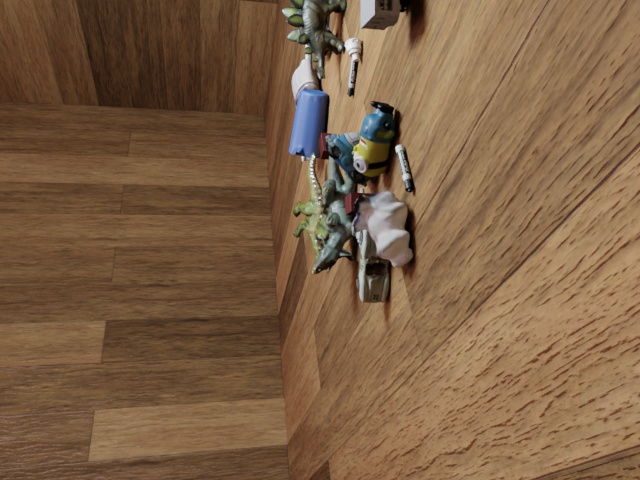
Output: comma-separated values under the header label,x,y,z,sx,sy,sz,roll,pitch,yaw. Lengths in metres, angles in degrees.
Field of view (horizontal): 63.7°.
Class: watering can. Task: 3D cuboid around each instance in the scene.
label,x,y,z,sx,sy,sz,roll,pitch,yaw
watering can,-0.052,-0.642,2.036,0.339,0.104,0.230,103,161,-48

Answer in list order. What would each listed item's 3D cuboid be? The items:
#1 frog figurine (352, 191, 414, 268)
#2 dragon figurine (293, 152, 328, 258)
label,x,y,z,sx,sy,sz,roll,pitch,yaw
frog figurine,0.155,-0.025,1.124,0.161,0.124,0.134,41,132,25
dragon figurine,0.006,-0.092,1.836,0.245,0.122,0.405,30,122,57
